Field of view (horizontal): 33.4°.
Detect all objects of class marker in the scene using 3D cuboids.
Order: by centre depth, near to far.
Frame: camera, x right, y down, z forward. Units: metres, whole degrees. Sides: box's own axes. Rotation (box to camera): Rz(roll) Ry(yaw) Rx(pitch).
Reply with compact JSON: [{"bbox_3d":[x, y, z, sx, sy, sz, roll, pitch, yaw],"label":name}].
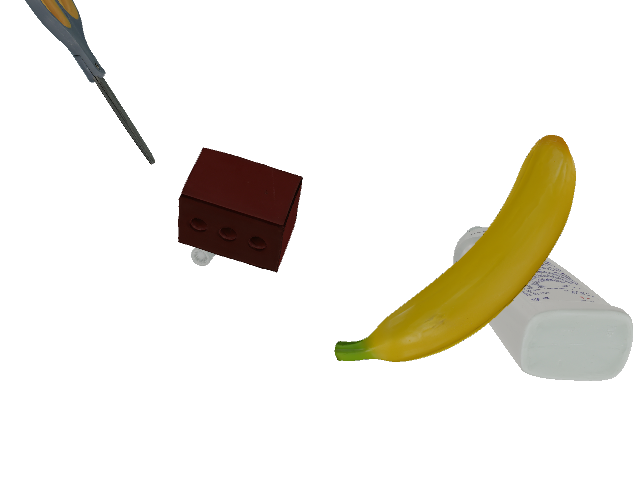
[{"bbox_3d":[-0.094,-0.011,1.030,0.020,0.020,0.121,0,26,18],"label":"marker"}]

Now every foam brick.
[{"bbox_3d":[-0.058,-0.022,0.758,0.078,0.051,0.053,17,-38,5],"label":"foam brick"}]

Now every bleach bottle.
[{"bbox_3d":[0.191,0.043,0.998,0.102,0.068,0.251,3,20,-11],"label":"bleach bottle"}]

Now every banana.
[{"bbox_3d":[0.093,0.006,0.604,0.197,0.037,0.070,-42,44,-19],"label":"banana"}]

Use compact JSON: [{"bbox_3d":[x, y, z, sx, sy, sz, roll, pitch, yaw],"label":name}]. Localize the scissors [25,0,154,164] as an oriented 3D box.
[{"bbox_3d":[-0.203,-0.163,0.941,0.016,0.201,0.096,-30,27,11],"label":"scissors"}]
